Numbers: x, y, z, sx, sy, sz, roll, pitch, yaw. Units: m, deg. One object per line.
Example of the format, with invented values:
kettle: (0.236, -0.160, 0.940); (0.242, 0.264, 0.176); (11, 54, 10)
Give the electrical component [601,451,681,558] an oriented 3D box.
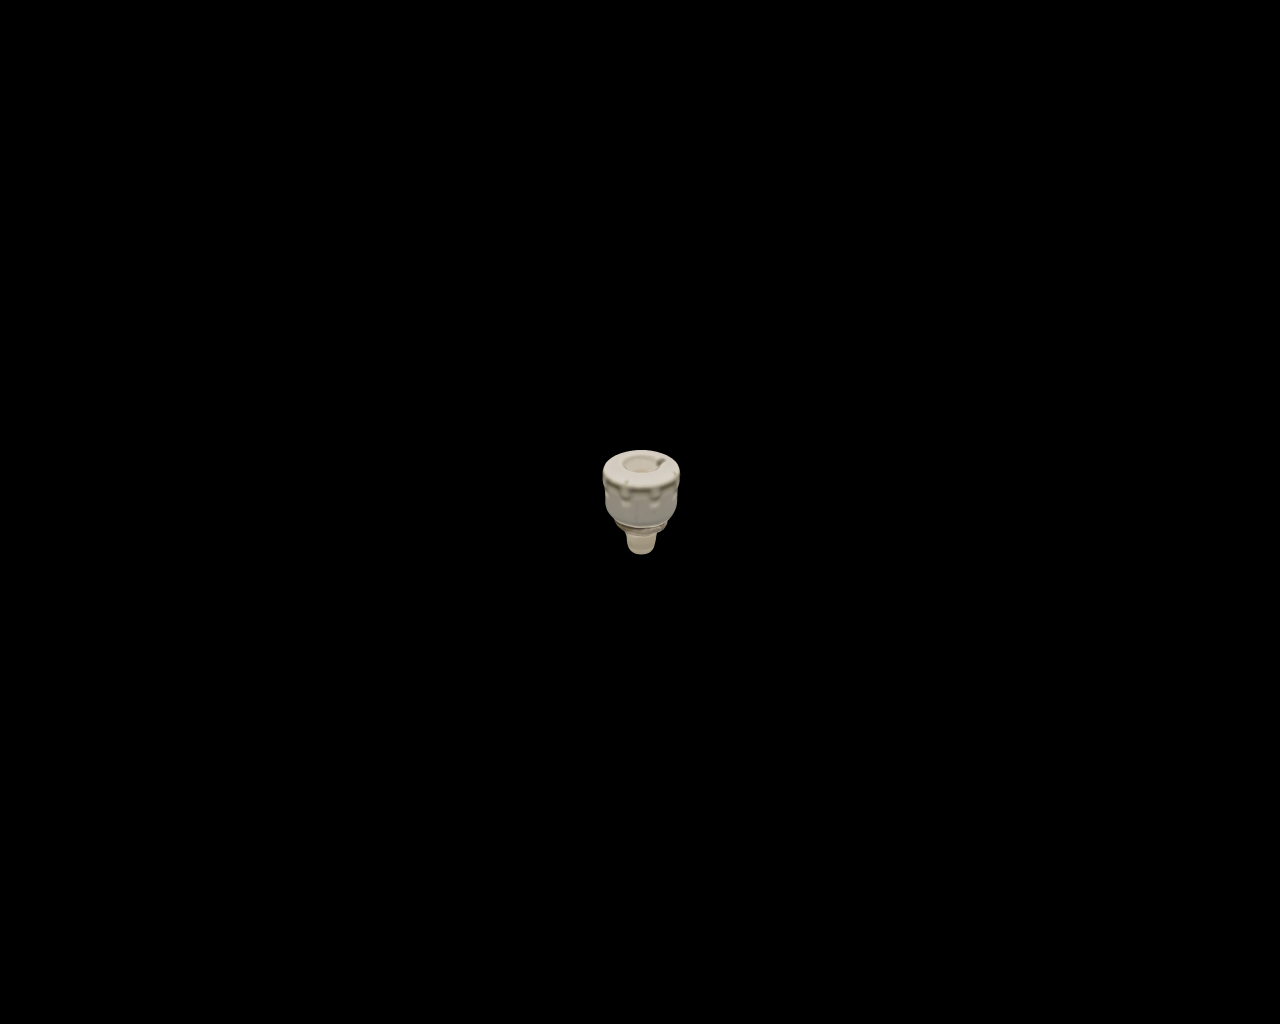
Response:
electrical component: (0.001, -0.003, 0.650); (0.048, 0.062, 0.048); (0, 29, 0)
